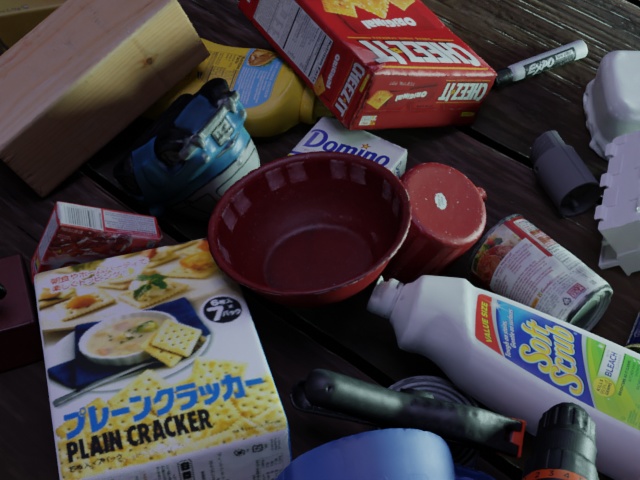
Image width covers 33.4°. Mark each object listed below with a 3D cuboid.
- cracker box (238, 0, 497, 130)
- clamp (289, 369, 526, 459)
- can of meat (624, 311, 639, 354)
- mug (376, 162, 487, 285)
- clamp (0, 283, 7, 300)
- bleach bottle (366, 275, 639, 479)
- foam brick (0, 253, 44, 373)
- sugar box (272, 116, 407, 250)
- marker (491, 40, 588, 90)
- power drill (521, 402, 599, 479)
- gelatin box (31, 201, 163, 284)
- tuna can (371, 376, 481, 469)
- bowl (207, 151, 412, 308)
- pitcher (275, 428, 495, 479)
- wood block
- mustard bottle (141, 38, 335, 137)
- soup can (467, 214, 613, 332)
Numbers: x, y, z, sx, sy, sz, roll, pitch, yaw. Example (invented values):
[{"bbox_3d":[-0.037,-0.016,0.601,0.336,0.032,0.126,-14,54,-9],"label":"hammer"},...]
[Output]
[{"bbox_3d":[0.045,-0.198,1.045,0.163,0.072,0.214,-7,45,-38],"label":"cracker box"},{"bbox_3d":[0.057,0.124,0.761,0.171,0.120,0.039,18,83,-12],"label":"clamp"},{"bbox_3d":[0.297,0.088,0.851,0.102,0.057,0.083,22,50,17],"label":"can of meat"},{"bbox_3d":[0.096,-0.015,0.903,0.117,0.082,0.093,-20,71,-33],"label":"mug"},{"bbox_3d":[-0.347,0.108,0.817,0.210,0.036,0.164,-1,67,18],"label":"clamp"},{"bbox_3d":[0.152,0.097,0.808,0.251,0.068,0.102,24,47,7],"label":"bleach bottle"},{"bbox_3d":[-0.256,0.060,0.867,0.051,0.053,0.078,-14,52,-13],"label":"foam brick"},{"bbox_3d":[-0.003,-0.034,0.956,0.093,0.048,0.176,25,55,18],"label":"sugar box"},{"bbox_3d":[0.222,-0.181,1.101,0.121,0.020,0.020,-21,53,-18],"label":"marker"},{"bbox_3d":[0.209,0.213,0.698,0.187,0.057,0.184,30,45,-6],"label":"power drill"},{"bbox_3d":[-0.184,0.009,0.879,0.089,0.073,0.030,9,43,-29],"label":"gelatin box"},{"bbox_3d":[0.081,0.148,0.810,0.086,0.034,0.086,0,50,-1],"label":"tuna can"},{"bbox_3d":[-0.006,0.001,0.849,0.162,0.055,0.162,-6,44,6],"label":"bowl"},{"bbox_3d":[0.063,0.250,0.669,0.149,0.144,0.243,-28,54,15],"label":"pitcher"},{"bbox_3d":[-0.216,-0.150,0.976,0.206,0.090,0.090,-41,60,-6],"label":"wood block"},{"bbox_3d":[-0.075,-0.146,1.041,0.192,0.058,0.096,11,53,9],"label":"mustard bottle"},{"bbox_3d":[0.182,0.034,0.886,0.068,0.068,0.102,-33,58,-25],"label":"soup can"}]
